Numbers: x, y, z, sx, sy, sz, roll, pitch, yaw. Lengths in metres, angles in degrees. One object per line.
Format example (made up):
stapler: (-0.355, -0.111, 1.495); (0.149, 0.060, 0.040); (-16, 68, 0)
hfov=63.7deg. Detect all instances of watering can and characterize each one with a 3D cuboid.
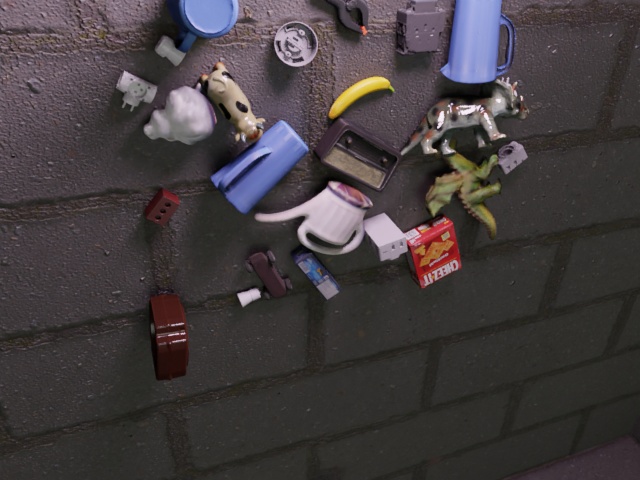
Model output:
watering can: (0.004, -0.074, 1.464); (0.345, 0.106, 0.222); (23, 108, -32)

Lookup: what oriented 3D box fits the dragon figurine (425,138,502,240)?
dragon figurine: (0.435, -0.144, 1.599); (0.243, 0.124, 0.403); (-16, 115, -5)

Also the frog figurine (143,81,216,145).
frog figurine: (-0.328, -0.280, 1.192); (0.161, 0.125, 0.134); (-27, 148, -19)
